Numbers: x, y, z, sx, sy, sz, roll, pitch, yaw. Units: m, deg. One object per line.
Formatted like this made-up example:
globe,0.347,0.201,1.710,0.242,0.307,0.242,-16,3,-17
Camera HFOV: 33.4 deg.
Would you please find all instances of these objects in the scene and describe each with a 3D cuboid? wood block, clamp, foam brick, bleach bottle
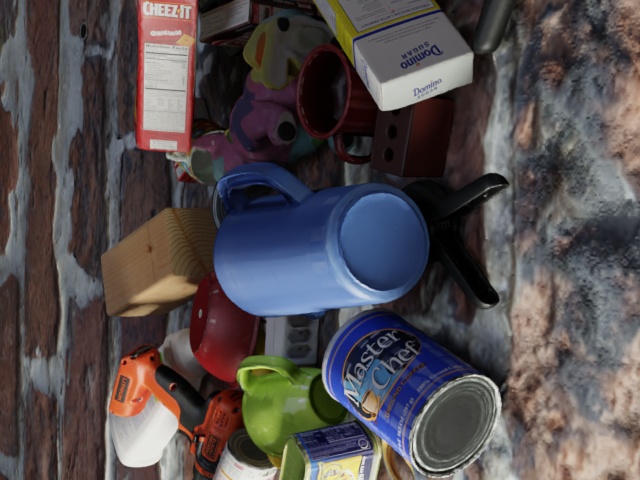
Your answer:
wood block,-0.204,0.033,1.398,0.207,0.090,0.091,-28,67,52
clamp,0.115,-0.021,0.981,0.172,0.039,0.120,33,115,50
clamp,0.171,-0.265,0.900,0.210,0.036,0.164,-29,70,54
foam brick,0.087,-0.101,1.009,0.053,0.051,0.078,23,109,53
bleach bottle,-0.204,0.202,1.425,0.251,0.067,0.102,-50,52,40

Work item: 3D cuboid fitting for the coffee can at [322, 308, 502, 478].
coffee can,0.081,0.137,0.976,0.140,0.102,0.103,34,118,50

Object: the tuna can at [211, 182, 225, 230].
tuna can,-0.097,-0.042,1.292,0.086,0.033,0.086,1,91,56

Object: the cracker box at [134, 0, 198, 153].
cracker box,-0.179,-0.235,1.244,0.164,0.072,0.214,-95,11,-47

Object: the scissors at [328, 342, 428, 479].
scissors,0.067,0.159,1.073,0.096,0.016,0.202,-54,49,39

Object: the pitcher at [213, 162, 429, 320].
pitcher,-0.007,0.001,1.039,0.243,0.149,0.145,-9,73,62

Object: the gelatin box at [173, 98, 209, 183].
gelatin box,-0.168,-0.130,1.397,0.073,0.030,0.089,-45,54,44

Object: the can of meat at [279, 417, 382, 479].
can of meat,0.008,0.237,1.085,0.057,0.083,0.102,49,138,49

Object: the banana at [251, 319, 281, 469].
banana,-0.058,0.175,1.217,0.070,0.037,0.198,108,154,-73

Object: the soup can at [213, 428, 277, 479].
soup can,-0.091,0.281,1.257,0.069,0.068,0.102,50,129,42

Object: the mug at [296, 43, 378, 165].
mug,0.036,-0.132,1.057,0.093,0.081,0.117,-17,77,54

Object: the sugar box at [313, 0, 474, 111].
sugar box,0.064,-0.201,0.998,0.048,0.093,0.176,83,165,-55

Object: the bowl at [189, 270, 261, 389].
bowl,-0.117,0.093,1.261,0.162,0.055,0.162,-170,90,-72

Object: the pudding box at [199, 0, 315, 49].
pudding box,-0.071,-0.243,1.203,0.114,0.089,0.039,-8,83,55

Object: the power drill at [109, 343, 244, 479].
power drill,-0.177,0.231,1.339,0.188,0.057,0.185,31,118,22
